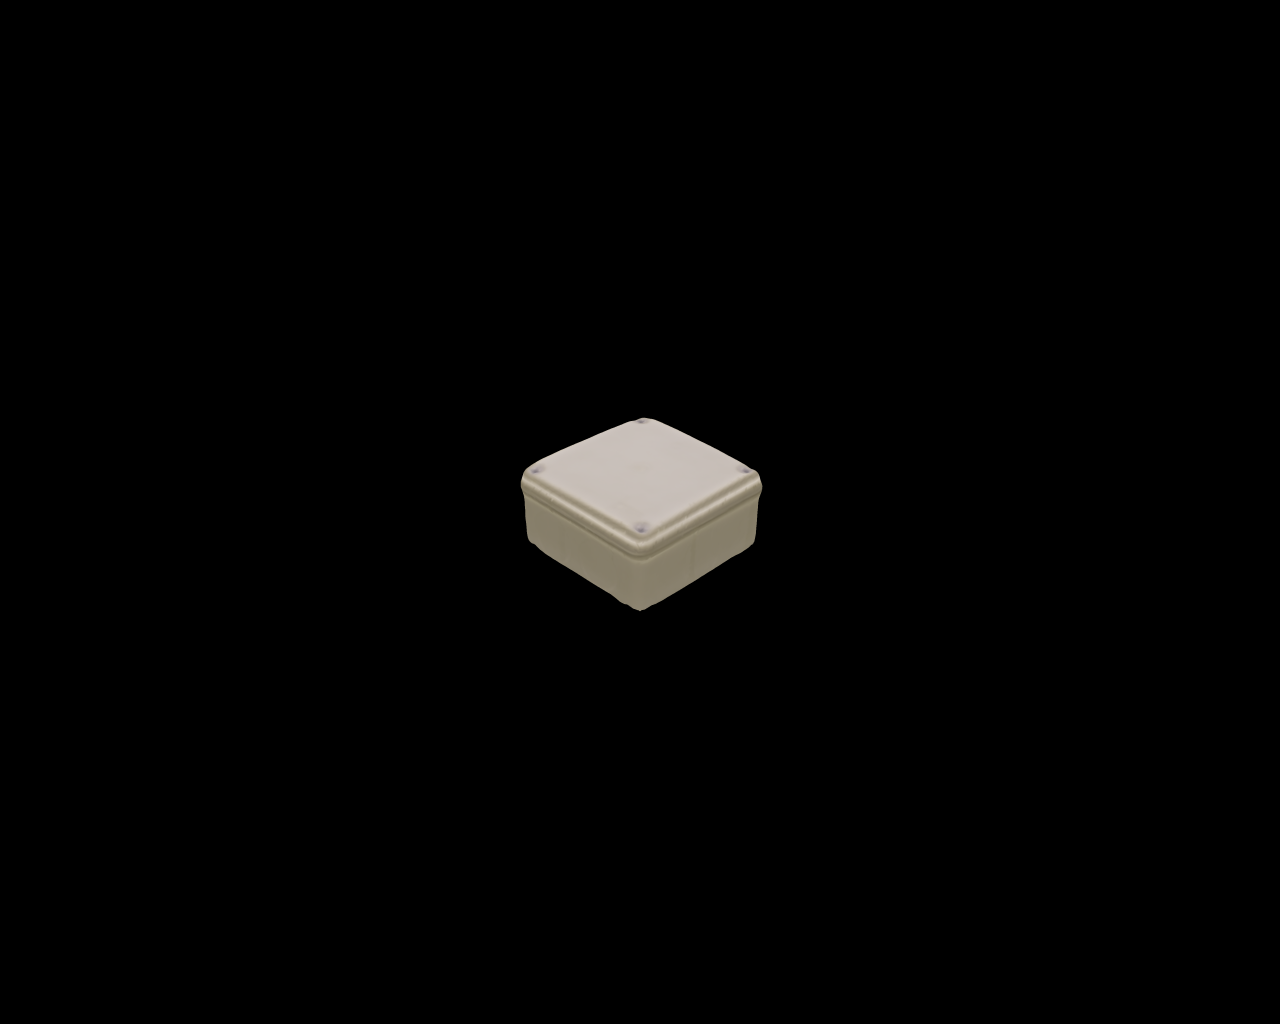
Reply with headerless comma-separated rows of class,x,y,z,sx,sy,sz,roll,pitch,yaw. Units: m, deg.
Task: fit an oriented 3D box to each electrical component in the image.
electrical component,0.001,-0.003,0.650,0.109,0.056,0.109,-27,42,-36
